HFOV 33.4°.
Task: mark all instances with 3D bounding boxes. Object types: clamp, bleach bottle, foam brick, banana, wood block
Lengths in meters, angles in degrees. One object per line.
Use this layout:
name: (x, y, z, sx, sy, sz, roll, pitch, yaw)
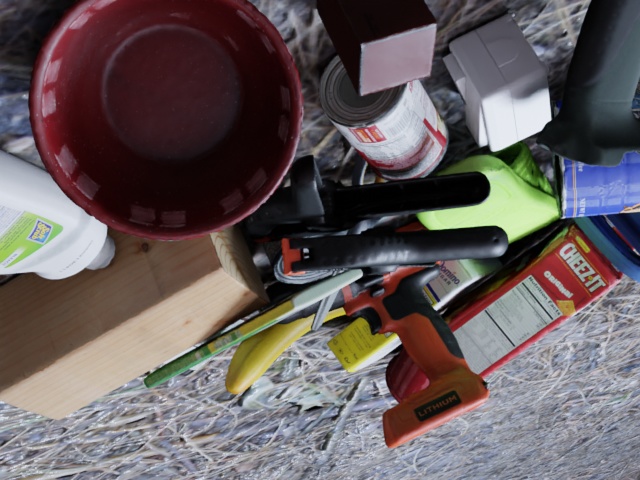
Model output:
clamp: (0.048, 0.009, 0.838, 0.171, 0.039, 0.120, -1, 169, -15)
bleach bottle: (-0.232, -0.016, 0.705, 0.103, 0.068, 0.250, -36, 152, 16)
clamp: (-0.002, -0.028, 0.796, 0.164, 0.036, 0.210, 6, 168, -40)
foam brick: (0.034, -0.142, 0.677, 0.053, 0.078, 0.051, -17, 152, -9)
banana: (-0.012, 0.079, 1.025, 0.197, 0.070, 0.037, -25, 133, -11)
wood block: (-0.158, 0.050, 0.845, 0.206, 0.091, 0.090, -29, 152, 10)

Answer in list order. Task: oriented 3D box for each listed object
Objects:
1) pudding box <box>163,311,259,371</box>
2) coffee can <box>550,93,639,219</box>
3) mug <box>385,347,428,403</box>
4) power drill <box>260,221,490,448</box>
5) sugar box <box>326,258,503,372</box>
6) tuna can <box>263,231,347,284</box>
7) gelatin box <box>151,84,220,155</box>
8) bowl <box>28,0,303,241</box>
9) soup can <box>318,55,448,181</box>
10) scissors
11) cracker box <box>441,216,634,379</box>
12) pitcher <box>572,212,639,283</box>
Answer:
pudding box: (-0.119, 0.077, 0.976, 0.090, 0.039, 0.113, -35, 152, 19)
coffee can: (0.270, -0.074, 0.900, 0.140, 0.103, 0.103, -5, 154, 9)
mug: (0.138, 0.138, 1.239, 0.117, 0.093, 0.082, -42, 162, -41)
power drill: (0.057, 0.091, 0.981, 0.184, 0.188, 0.057, -23, 168, -7)
sugar box: (0.097, 0.066, 1.096, 0.176, 0.048, 0.093, -43, 167, 26)
tuna can: (-0.006, 0.001, 0.937, 0.086, 0.034, 0.086, -18, 151, -11)
gelatin box: (-0.103, -0.059, 0.714, 0.073, 0.030, 0.089, -39, 106, 24)
bowl: (-0.092, -0.084, 0.652, 0.162, 0.055, 0.162, -1, 108, -3)
soup can: (0.048, -0.092, 0.782, 0.068, 0.068, 0.102, -30, 151, 11)
scissors: (0.048, -0.013, 0.910, 0.096, 0.016, 0.202, -16, 134, -36)
cracker box: (0.213, 0.054, 1.094, 0.214, 0.072, 0.164, -41, 177, 27)
pitcher: (0.346, -0.004, 0.974, 0.149, 0.243, 0.144, -41, 145, 18)
